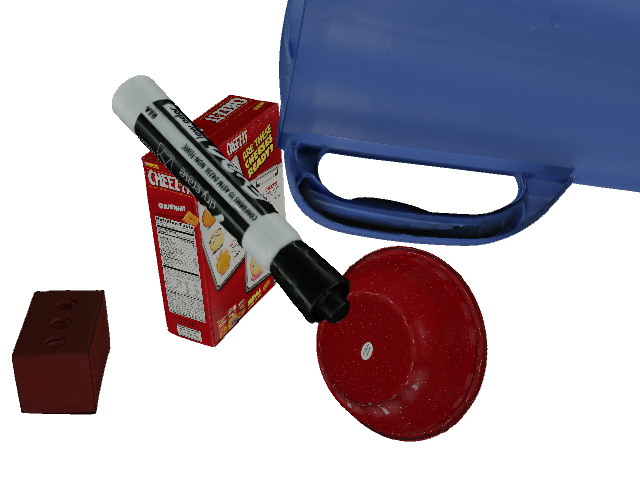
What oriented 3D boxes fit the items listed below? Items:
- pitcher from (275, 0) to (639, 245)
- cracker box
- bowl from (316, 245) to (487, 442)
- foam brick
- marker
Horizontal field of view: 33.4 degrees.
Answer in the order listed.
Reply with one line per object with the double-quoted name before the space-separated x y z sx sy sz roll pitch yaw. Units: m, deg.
"pitcher" 0.097 -0.085 0.581 0.242 0.149 0.145 10 36 -4
"cracker box" -0.105 -0.023 1.125 0.072 0.214 0.164 13 35 25
"bowl" 0.051 0.085 0.863 0.162 0.162 0.055 0 0 37
"foam brick" -0.179 0.077 0.745 0.053 0.051 0.078 0 31 -3
"marker" -0.031 -0.015 0.369 0.121 0.020 0.020 45 24 26
